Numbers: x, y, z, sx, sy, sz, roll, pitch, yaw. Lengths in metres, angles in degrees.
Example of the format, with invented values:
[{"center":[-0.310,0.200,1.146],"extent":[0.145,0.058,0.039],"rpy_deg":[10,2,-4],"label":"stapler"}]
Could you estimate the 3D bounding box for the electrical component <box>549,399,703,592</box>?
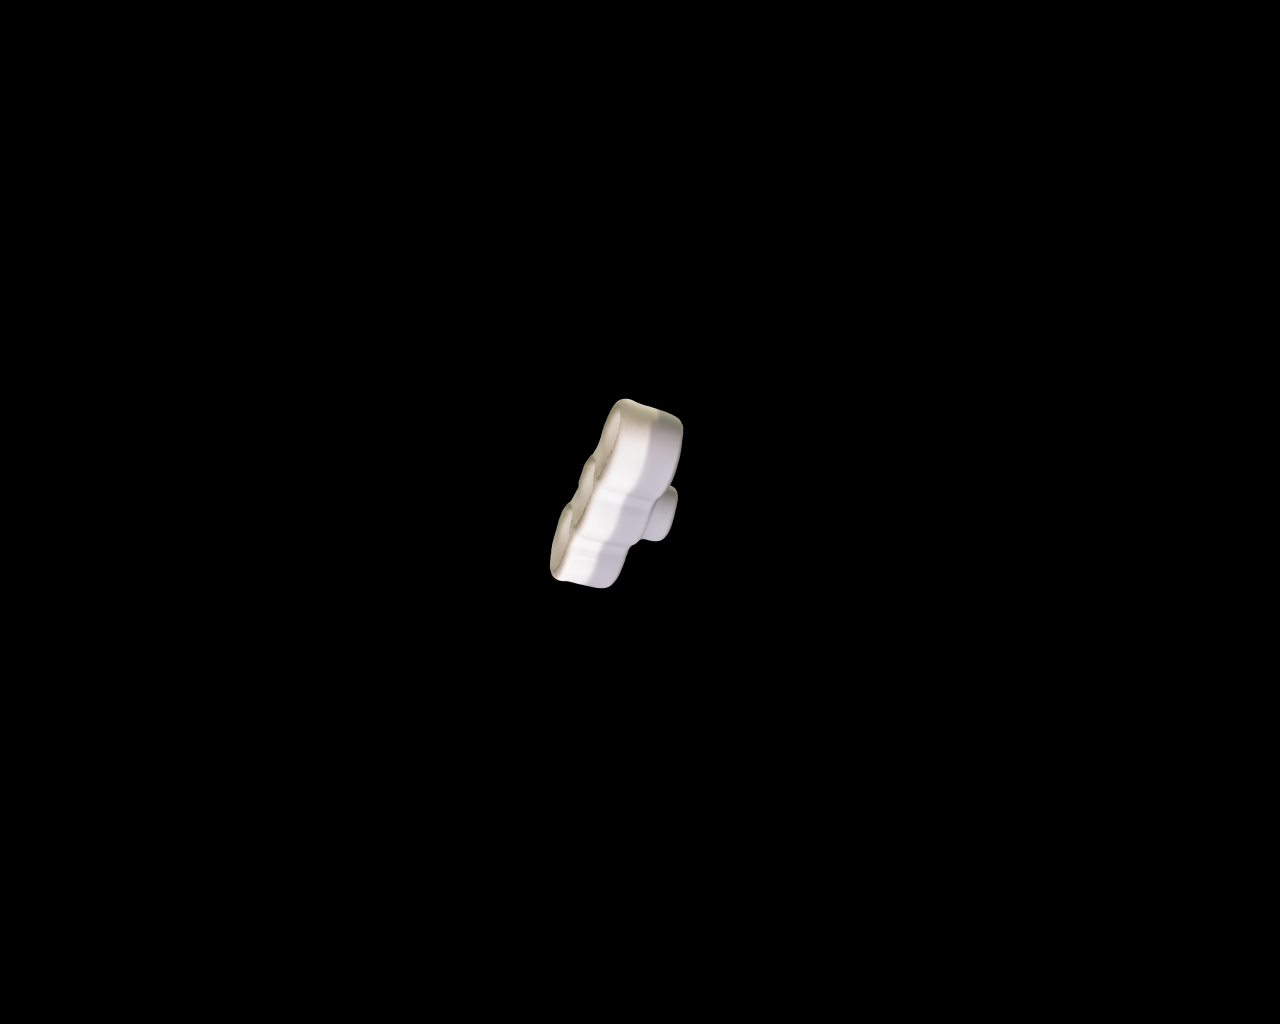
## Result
[{"center":[0.001,-0.003,0.650],"extent":[0.074,0.052,0.138],"rpy_deg":[15,-46,-15],"label":"electrical component"}]
